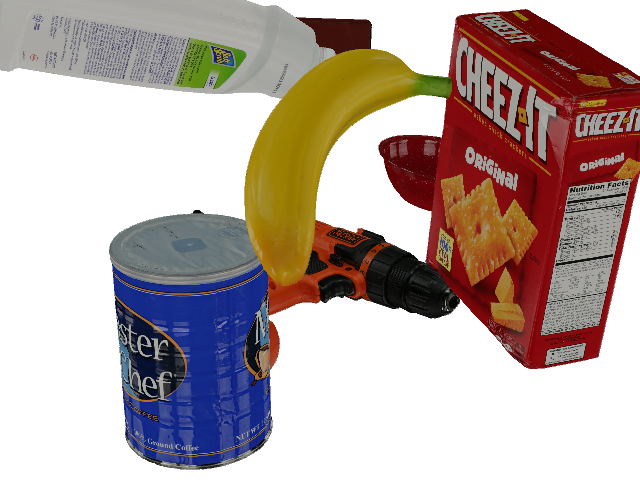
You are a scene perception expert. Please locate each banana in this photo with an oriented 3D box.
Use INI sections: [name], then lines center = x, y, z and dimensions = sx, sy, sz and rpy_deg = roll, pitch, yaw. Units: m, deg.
[banana]
center = 0.004, -0.053, 0.558
dimensions = 0.070, 0.037, 0.197
rpy_deg = 21, 46, 19

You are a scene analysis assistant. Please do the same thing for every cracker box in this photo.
[cracker box]
center = 0.148, -0.039, 0.777
dimensions = 0.072, 0.214, 0.164
rpy_deg = -9, 32, -20

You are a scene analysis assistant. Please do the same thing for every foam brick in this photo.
[foam brick]
center = 0.007, -0.177, 0.981
dimensions = 0.078, 0.051, 0.053
rpy_deg = 2, 15, -1

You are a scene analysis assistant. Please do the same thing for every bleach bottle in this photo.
[bleach bottle]
center = -0.108, -0.146, 0.785
dimensions = 0.250, 0.068, 0.103
rpy_deg = 11, -27, -14

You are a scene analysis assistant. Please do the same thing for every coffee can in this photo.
[coffee can]
center = -0.084, 0.065, 0.712
dimensions = 0.103, 0.140, 0.103
rpy_deg = 0, 23, 0

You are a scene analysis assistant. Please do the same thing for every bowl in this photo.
[bowl]
center = 0.144, -0.074, 1.271
dimensions = 0.162, 0.055, 0.162
rpy_deg = 8, 24, -4

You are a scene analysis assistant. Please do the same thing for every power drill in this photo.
[power drill]
center = -0.006, 0.048, 0.872
dimensions = 0.187, 0.057, 0.185
rpy_deg = -24, 30, -38

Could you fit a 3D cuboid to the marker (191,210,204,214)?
[marker]
center = -0.135, 0.019, 1.197
dimensions = 0.020, 0.121, 0.020
rpy_deg = -1, 33, 0
